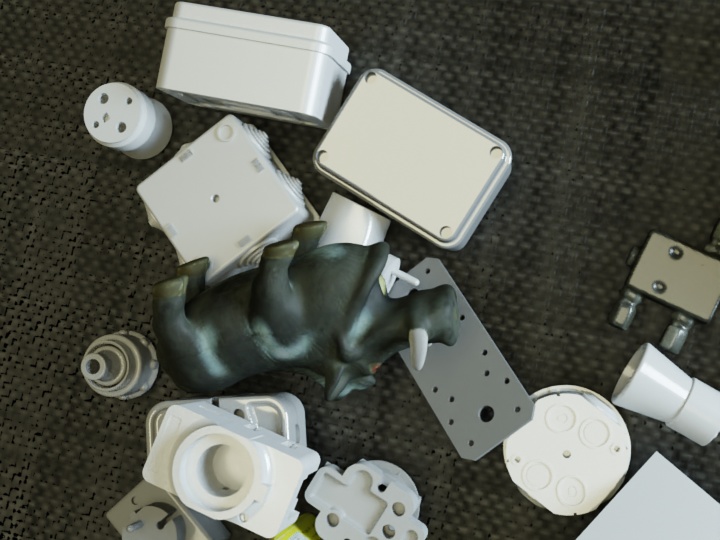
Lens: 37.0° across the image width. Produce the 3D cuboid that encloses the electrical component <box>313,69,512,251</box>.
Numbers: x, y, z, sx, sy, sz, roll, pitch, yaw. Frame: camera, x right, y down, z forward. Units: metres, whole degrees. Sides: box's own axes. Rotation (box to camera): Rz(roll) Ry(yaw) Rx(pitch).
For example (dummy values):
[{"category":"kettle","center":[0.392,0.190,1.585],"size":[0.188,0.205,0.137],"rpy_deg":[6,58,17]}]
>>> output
[{"category":"electrical component","center":[0.035,-0.071,0.702],"size":[0.113,0.057,0.078],"rpy_deg":[32,92,11]}]

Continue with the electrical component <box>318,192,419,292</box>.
[{"category":"electrical component","center":[0.000,0.000,0.708],"size":[0.079,0.043,0.077],"rpy_deg":[27,93,15]}]

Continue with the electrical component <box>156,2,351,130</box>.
[{"category":"electrical component","center":[-0.069,-0.135,0.715],"size":[0.113,0.078,0.057],"rpy_deg":[12,91,11]}]

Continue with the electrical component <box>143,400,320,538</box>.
[{"category":"electrical component","center":[-0.078,0.119,0.649],"size":[0.089,0.056,0.050],"rpy_deg":[22,91,11]}]

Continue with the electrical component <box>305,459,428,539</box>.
[{"category":"electrical component","center":[0.007,0.153,0.693],"size":[0.078,0.057,0.058],"rpy_deg":[32,92,11]}]

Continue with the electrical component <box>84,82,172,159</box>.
[{"category":"electrical component","center":[-0.160,-0.102,0.741],"size":[0.045,0.055,0.045],"rpy_deg":[-1,86,10]}]

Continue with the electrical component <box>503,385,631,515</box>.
[{"category":"electrical component","center":[0.130,0.113,0.676],"size":[0.080,0.051,0.080],"rpy_deg":[-1,86,10]}]

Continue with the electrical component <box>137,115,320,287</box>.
[{"category":"electrical component","center":[-0.090,-0.044,0.725],"size":[0.100,0.048,0.099],"rpy_deg":[-37,77,6]}]

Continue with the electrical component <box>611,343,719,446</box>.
[{"category":"electrical component","center":[0.197,0.080,0.671],"size":[0.065,0.044,0.044],"rpy_deg":[30,92,6]}]

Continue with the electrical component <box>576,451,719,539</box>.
[{"category":"electrical component","center":[0.200,0.196,0.632],"size":[0.089,0.061,0.150],"rpy_deg":[-41,68,-19]}]

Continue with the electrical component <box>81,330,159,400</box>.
[{"category":"electrical component","center":[-0.168,0.065,0.728],"size":[0.048,0.062,0.048],"rpy_deg":[-1,86,10]}]

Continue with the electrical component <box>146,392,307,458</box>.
[{"category":"electrical component","center":[-0.086,0.110,0.711],"size":[0.095,0.059,0.053],"rpy_deg":[-4,86,10]}]

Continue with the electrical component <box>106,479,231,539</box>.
[{"category":"electrical component","center":[-0.132,0.171,0.707],"size":[0.047,0.077,0.065],"rpy_deg":[-42,81,5]}]
